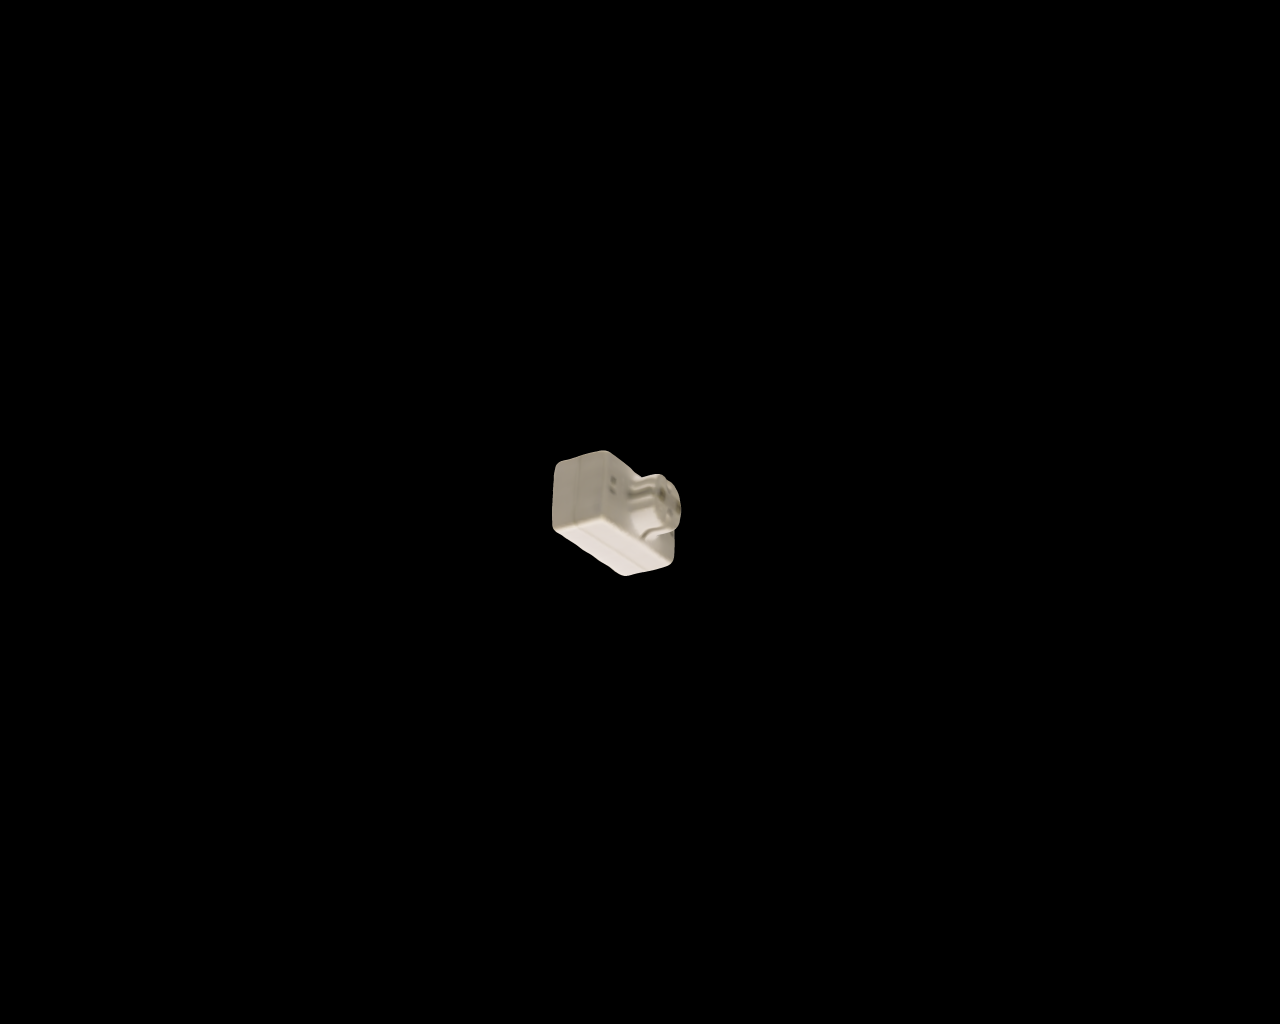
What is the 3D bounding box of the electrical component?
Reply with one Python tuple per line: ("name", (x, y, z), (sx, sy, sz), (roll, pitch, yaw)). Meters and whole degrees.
("electrical component", (0.001, -0.003, 0.650), (0.075, 0.047, 0.083), (-15, -31, 28))
